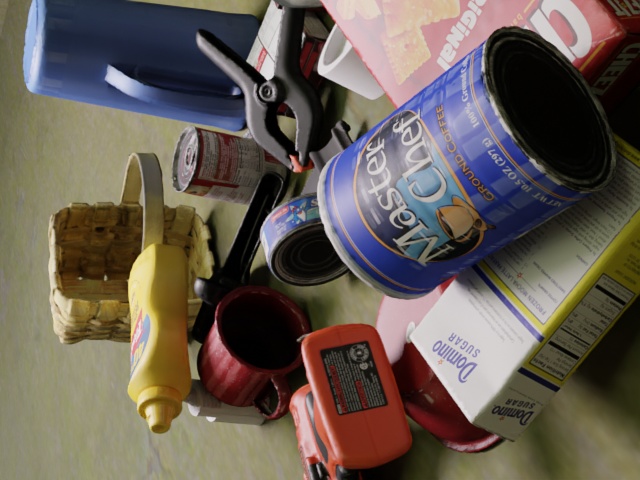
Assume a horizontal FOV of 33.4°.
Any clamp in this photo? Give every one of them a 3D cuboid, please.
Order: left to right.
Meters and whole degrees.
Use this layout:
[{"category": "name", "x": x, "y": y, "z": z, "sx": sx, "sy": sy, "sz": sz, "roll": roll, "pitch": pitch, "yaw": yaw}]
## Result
[{"category": "clamp", "x": -0.088, "y": 0.037, "z": 1.066, "sx": 0.164, "sy": 0.036, "sz": 0.210, "roll": -61, "pitch": -6, "yaw": -33}, {"category": "clamp", "x": -0.052, "y": -0.145, "z": 1.015, "sx": 0.120, "sy": 0.039, "sz": 0.171, "roll": -9, "pitch": 95, "yaw": 33}]

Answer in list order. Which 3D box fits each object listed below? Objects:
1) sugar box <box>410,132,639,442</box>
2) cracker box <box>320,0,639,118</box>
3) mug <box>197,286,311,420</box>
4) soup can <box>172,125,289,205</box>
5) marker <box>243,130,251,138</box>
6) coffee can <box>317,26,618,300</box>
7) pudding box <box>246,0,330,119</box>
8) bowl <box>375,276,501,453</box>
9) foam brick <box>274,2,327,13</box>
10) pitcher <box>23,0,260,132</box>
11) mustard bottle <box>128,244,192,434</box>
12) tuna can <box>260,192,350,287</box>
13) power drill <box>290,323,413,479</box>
[{"category": "sugar box", "x": 0.135, "y": 0.022, "z": 0.627, "sx": 0.176, "sy": 0.048, "sz": 0.093, "roll": -55, "pitch": 33, "yaw": 15}, {"category": "cracker box", "x": 0.102, "y": -0.150, "z": 0.693, "sx": 0.214, "sy": 0.071, "sz": 0.164, "roll": 58, "pitch": 136, "yaw": 24}, {"category": "mug", "x": -0.059, "y": 0.112, "z": 0.982, "sx": 0.117, "sy": 0.093, "sz": 0.082, "roll": 59, "pitch": 142, "yaw": 22}, {"category": "soup can", "x": -0.090, "y": -0.073, "z": 1.076, "sx": 0.069, "sy": 0.102, "sz": 0.068, "roll": -30, "pitch": 55, "yaw": 57}, {"category": "marker", "x": -0.085, "y": -0.100, "z": 1.166, "sx": 0.121, "sy": 0.020, "sz": 0.020, "roll": -36, "pitch": 50, "yaw": 53}, {"category": "coffee can", "x": 0.081, "y": -0.040, "z": 0.609, "sx": 0.141, "sy": 0.102, "sz": 0.103, "roll": -36, "pitch": 50, "yaw": 41}, {"category": "pudding box", "x": -0.030, "y": -0.186, "z": 1.069, "sx": 0.090, "sy": 0.039, "sz": 0.113, "roll": -64, "pitch": 35, "yaw": 27}, {"category": "bowl", "x": 0.084, "y": 0.066, "z": 0.746, "sx": 0.162, "sy": 0.055, "sz": 0.162, "roll": -29, "pitch": 57, "yaw": 57}, {"category": "foam brick", "x": -0.017, "y": -0.269, "z": 1.037, "sx": 0.053, "sy": 0.051, "sz": 0.078, "roll": -111, "pitch": 27, "yaw": -48}, {"category": "pitcher", "x": -0.189, "y": -0.193, "z": 1.152, "sx": 0.149, "sy": 0.242, "sz": 0.145, "roll": 153, "pitch": 119, "yaw": -64}, {"category": "mustard bottle", "x": -0.153, "y": 0.101, "z": 1.020, "sx": 0.191, "sy": 0.058, "sz": 0.096, "roll": -99, "pitch": 27, "yaw": -44}, {"category": "tuna can", "x": -0.006, "y": 0.001, "z": 0.908, "sx": 0.086, "sy": 0.086, "sz": 0.034, "roll": -57, "pitch": 36, "yaw": 38}, {"category": "power drill", "x": 0.021, "y": 0.160, "z": 0.770, "sx": 0.188, "sy": 0.057, "sz": 0.184, "roll": 99, "pitch": 156, "yaw": -56}]
